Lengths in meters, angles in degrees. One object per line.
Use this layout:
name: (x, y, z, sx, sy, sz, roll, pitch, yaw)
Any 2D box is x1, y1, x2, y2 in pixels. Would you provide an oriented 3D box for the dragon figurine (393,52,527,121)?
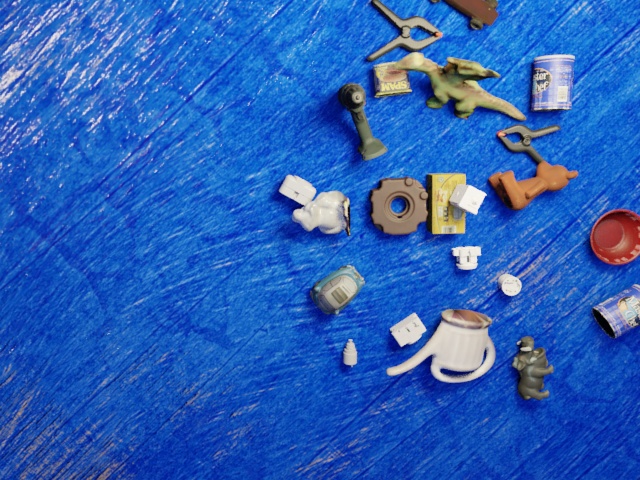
dragon figurine: (0.387, -0.400, 1.341, 0.410, 0.243, 0.122, 16, 95, 0)

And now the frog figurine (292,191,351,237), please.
frog figurine: (0.004, -0.073, 1.444, 0.159, 0.134, 0.125, -1, 56, 10)

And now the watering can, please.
watering can: (0.366, 0.307, 1.485, 0.347, 0.105, 0.223, 6, 100, -19)
